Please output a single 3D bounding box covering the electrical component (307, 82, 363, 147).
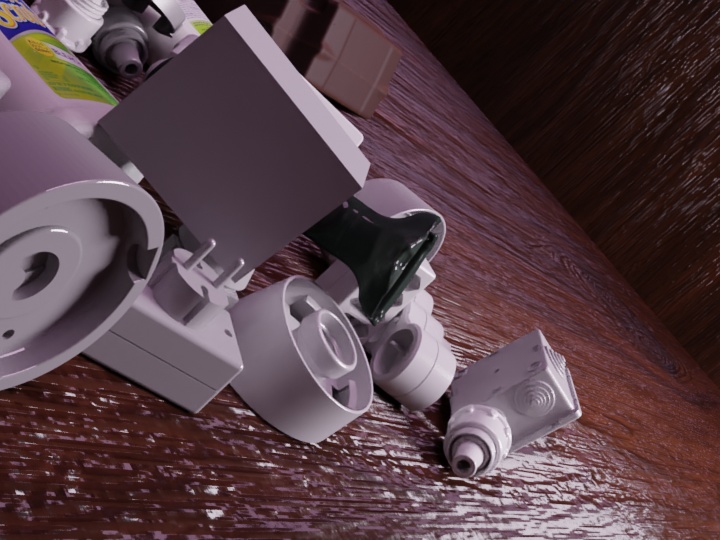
[{"bbox_3d":[-0.061,-0.101,0.861,0.100,0.099,0.048,43,-22,-11],"label":"electrical component"}]

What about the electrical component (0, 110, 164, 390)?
[{"bbox_3d":[-0.137,-0.011,0.412,0.060,0.108,0.108,46,14,23],"label":"electrical component"}]

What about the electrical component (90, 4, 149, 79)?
[{"bbox_3d":[-0.180,-0.168,0.809,0.043,0.043,0.062,30,23,-47],"label":"electrical component"}]

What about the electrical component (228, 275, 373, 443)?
[{"bbox_3d":[-0.039,0.053,0.633,0.099,0.064,0.099,49,22,-28],"label":"electrical component"}]

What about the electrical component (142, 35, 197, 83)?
[{"bbox_3d":[-0.131,-0.140,0.822,0.058,0.078,0.057,37,36,-5],"label":"electrical component"}]

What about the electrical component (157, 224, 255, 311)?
[{"bbox_3d":[-0.091,0.003,0.588,0.066,0.055,0.048,34,20,-40],"label":"electrical component"}]

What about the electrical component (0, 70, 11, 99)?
[{"bbox_3d":[-0.217,-0.095,0.486,0.096,0.062,0.061,46,15,-3],"label":"electrical component"}]

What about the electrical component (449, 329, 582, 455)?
[{"bbox_3d":[0.117,0.096,0.836,0.048,0.100,0.099,57,13,-12],"label":"electrical component"}]

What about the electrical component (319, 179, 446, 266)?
[{"bbox_3d":[0.017,-0.024,0.871,0.099,0.099,0.064,31,15,-44],"label":"electrical component"}]

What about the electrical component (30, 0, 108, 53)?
[{"bbox_3d":[-0.201,-0.191,0.772,0.048,0.062,0.048,43,16,-15],"label":"electrical component"}]

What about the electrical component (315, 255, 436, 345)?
[{"bbox_3d":[0.000,0.000,0.790,0.047,0.083,0.075,34,19,-39],"label":"electrical component"}]

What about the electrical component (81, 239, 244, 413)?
[{"bbox_3d":[-0.089,0.015,0.523,0.083,0.076,0.047,36,18,-35],"label":"electrical component"}]

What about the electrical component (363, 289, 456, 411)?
[{"bbox_3d":[0.043,0.059,0.816,0.074,0.052,0.138,40,16,-25],"label":"electrical component"}]

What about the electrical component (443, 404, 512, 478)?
[{"bbox_3d":[0.080,0.126,0.762,0.048,0.048,0.062,47,22,1],"label":"electrical component"}]
